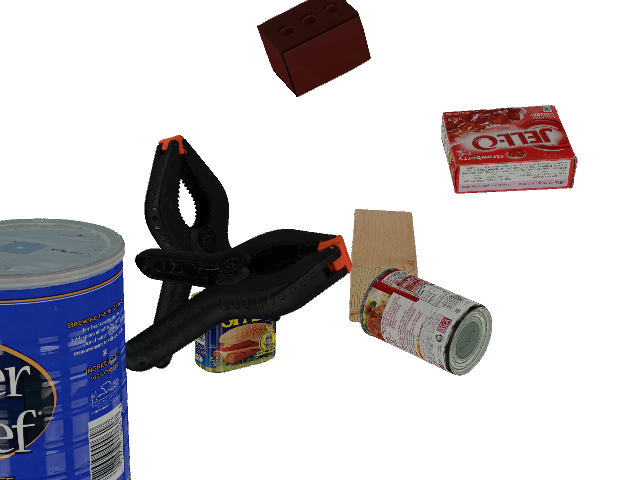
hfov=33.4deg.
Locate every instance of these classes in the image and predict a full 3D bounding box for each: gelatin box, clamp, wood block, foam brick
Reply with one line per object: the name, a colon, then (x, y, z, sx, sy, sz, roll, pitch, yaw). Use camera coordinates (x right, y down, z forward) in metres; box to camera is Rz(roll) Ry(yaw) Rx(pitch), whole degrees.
gelatin box: (0.139, -0.069, 0.794, 0.089, 0.030, 0.073, -4, 38, 0)
clamp: (-0.064, 0.037, 0.752, 0.172, 0.120, 0.039, -12, -47, 17)
wood block: (0.091, 0.035, 1.565, 0.091, 0.090, 0.206, 4, 24, 1)
clamp: (-0.111, 0.004, 1.019, 0.036, 0.210, 0.164, -8, 1, 42)
foam brick: (-0.005, -0.171, 0.925, 0.078, 0.051, 0.053, -29, 45, -9)

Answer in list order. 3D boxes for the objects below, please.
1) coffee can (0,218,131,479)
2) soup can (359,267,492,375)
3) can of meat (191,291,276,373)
coffee can: (-0.150, 0.069, 0.549, 0.103, 0.140, 0.103, 1, 16, 0)
soup can: (0.096, 0.073, 0.969, 0.102, 0.068, 0.068, 23, 15, 38)
can of meat: (-0.099, 0.101, 1.247, 0.101, 0.084, 0.058, -9, 19, -36)
